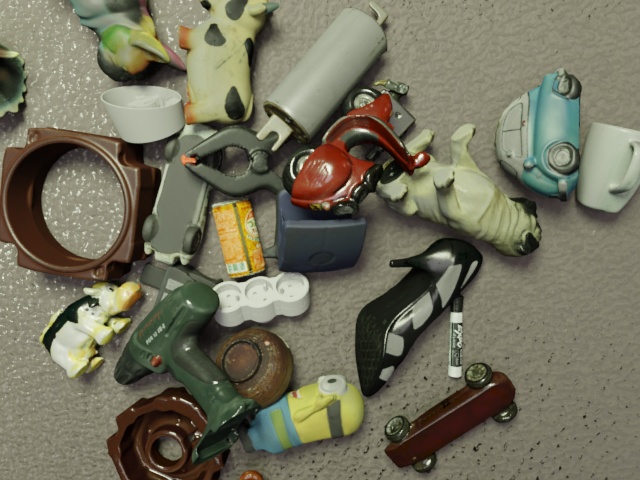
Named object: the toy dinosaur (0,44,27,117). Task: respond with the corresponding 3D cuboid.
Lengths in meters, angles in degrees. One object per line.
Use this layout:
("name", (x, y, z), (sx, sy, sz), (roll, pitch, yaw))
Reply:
("toy dinosaur", (-0.565, -0.172, 0.756), (0.192, 0.131, 0.404), (42, 105, 0))

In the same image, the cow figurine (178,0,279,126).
("cow figurine", (-0.121, -0.251, 0.708), (0.127, 0.086, 0.194), (-3, 106, -14))

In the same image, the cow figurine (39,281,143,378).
("cow figurine", (-0.335, 0.112, 0.787), (0.098, 0.068, 0.167), (38, 98, 7))

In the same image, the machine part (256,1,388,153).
("machine part", (0.008, -0.208, 0.686), (0.079, 0.079, 0.243), (39, 79, 0))

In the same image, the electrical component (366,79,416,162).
("electrical component", (0.083, -0.166, 0.723), (0.102, 0.045, 0.078), (-40, 90, 8))

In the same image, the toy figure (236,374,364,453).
("toy figure", (-0.026, 0.252, 0.765), (0.180, 0.082, 0.089), (-23, 113, 0))

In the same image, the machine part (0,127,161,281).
("machine part", (-0.338, -0.050, 0.758), (0.202, 0.087, 0.200), (9, 97, 3))

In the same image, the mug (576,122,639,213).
("mug", (0.374, -0.087, 0.678), (0.081, 0.110, 0.107), (10, 111, -1))

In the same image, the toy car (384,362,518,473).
("toy car", (0.181, 0.250, 0.757), (0.202, 0.053, 0.089), (-36, 112, 10))

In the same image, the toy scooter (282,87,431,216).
("toy scooter", (0.050, -0.095, 0.649), (0.135, 0.075, 0.184), (35, 80, 22))

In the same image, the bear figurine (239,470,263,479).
("bear figurine", (-0.140, 0.437, 0.776), (0.196, 0.132, 0.120), (-31, 111, 13))

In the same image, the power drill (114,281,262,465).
("power drill", (-0.179, 0.184, 0.712), (0.232, 0.086, 0.207), (-53, 58, 25))

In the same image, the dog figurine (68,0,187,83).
("dog figurine", (-0.254, -0.321, 0.711), (0.219, 0.108, 0.191), (43, 96, -5))

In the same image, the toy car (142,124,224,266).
("toy car", (-0.189, -0.063, 0.750), (0.074, 0.056, 0.201), (16, 91, 2))

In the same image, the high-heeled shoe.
("high-heeled shoe", (0.137, 0.110, 0.753), (0.145, 0.086, 0.248), (0, 117, -24))

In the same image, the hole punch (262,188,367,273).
("hole punch", (-0.001, -0.002, 0.707), (0.142, 0.092, 0.115), (-5, 121, -12))

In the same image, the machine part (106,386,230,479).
("machine part", (-0.223, 0.308, 0.803), (0.179, 0.056, 0.179), (0, 95, 5))

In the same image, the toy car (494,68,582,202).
("toy car", (0.276, -0.129, 0.682), (0.103, 0.109, 0.161), (0, 88, 23))

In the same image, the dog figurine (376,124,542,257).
("dog figurine", (0.180, -0.042, 0.714), (0.190, 0.172, 0.121), (43, 73, -29))

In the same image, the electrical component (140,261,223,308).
("electrical component", (-0.208, 0.069, 0.778), (0.119, 0.048, 0.074), (25, 98, 1))
